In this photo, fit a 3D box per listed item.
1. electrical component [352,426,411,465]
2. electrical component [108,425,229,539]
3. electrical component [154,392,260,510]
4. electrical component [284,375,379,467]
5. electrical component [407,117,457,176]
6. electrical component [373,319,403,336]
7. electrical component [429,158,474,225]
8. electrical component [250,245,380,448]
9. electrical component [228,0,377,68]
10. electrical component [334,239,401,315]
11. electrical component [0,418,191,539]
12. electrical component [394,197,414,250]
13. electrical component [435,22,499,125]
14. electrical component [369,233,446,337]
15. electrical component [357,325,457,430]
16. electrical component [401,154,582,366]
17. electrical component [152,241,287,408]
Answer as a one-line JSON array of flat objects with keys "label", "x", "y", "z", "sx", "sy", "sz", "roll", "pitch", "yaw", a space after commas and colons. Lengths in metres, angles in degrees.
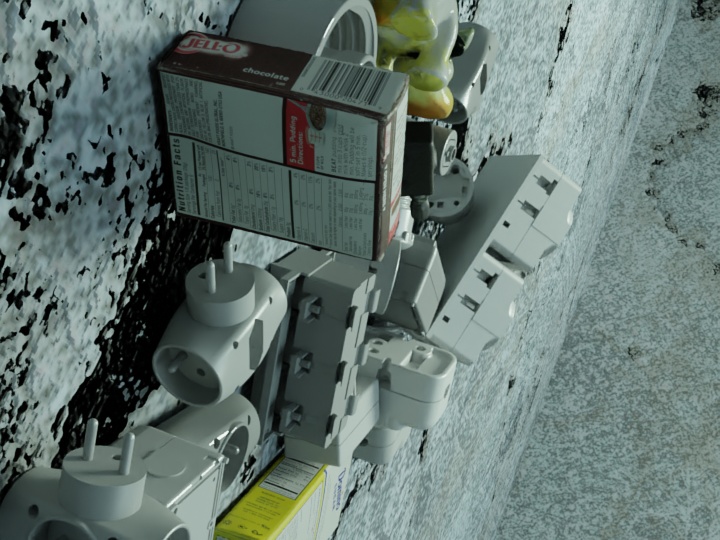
[{"label": "electrical component", "x": 0.020, "y": 0.127, "z": 0.981, "sx": 0.095, "sy": 0.054, "sz": 0.059, "roll": -56, "pitch": 157, "yaw": -44}, {"label": "electrical component", "x": -0.114, "y": 0.137, "z": 0.549, "sx": 0.062, "sy": 0.061, "sz": 0.096, "roll": -37, "pitch": 141, "yaw": -63}, {"label": "electrical component", "x": -0.096, "y": 0.117, "z": 0.616, "sx": 0.077, "sy": 0.044, "sz": 0.079, "roll": -29, "pitch": 134, "yaw": -67}, {"label": "electrical component", "x": -0.022, "y": 0.097, "z": 0.832, "sx": 0.083, "sy": 0.047, "sz": 0.075, "roll": -40, "pitch": 133, "yaw": -61}, {"label": "electrical component", "x": 0.039, "y": -0.094, "z": 0.798, "sx": 0.044, "sy": 0.065, "sz": 0.044, "roll": 18, "pitch": 90, "yaw": -73}, {"label": "electrical component", "x": 0.023, "y": 0.058, "z": 0.956, "sx": 0.035, "sy": 0.035, "sz": 0.061, "roll": -36, "pitch": 137, "yaw": -64}, {"label": "electrical component", "x": 0.076, "y": -0.069, "z": 0.965, "sx": 0.047, "sy": 0.055, "sz": 0.055, "roll": 45, "pitch": 63, "yaw": -76}, {"label": "electrical component", "x": -0.031, "y": 0.054, "z": 0.727, "sx": 0.079, "sy": 0.063, "sz": 0.121, "roll": -38, "pitch": 142, "yaw": -62}, {"label": "electrical component", "x": -0.026, "y": -0.104, "z": 0.588, "sx": 0.108, "sy": 0.060, "sz": 0.108, "roll": 18, "pitch": 90, "yaw": -73}, {"label": "electrical component", "x": 0.000, "y": 0.000, "z": 0.777, "sx": 0.055, "sy": 0.047, "sz": 0.055, "roll": -166, "pitch": -90, "yaw": -86}, {"label": "electrical component", "x": -0.117, "y": 0.105, "z": 0.479, "sx": 0.044, "sy": 0.077, "sz": 0.079, "roll": -30, "pitch": 135, "yaw": -67}, {"label": "electrical component", "x": 0.022, "y": -0.048, "z": 0.830, "sx": 0.048, "sy": 0.048, "sz": 0.062, "roll": 11, "pitch": 90, "yaw": -73}, {"label": "electrical component", "x": 0.086, "y": -0.158, "z": 0.924, "sx": 0.079, "sy": 0.043, "sz": 0.077, "roll": 77, "pitch": 35, "yaw": -61}, {"label": "electrical component", "x": 0.033, "y": 0.009, "z": 0.892, "sx": 0.096, "sy": 0.062, "sz": 0.061, "roll": 65, "pitch": 45, "yaw": -66}, {"label": "electrical component", "x": 0.026, "y": 0.091, "z": 0.893, "sx": 0.054, "sy": 0.095, "sz": 0.059, "roll": -41, "pitch": 145, "yaw": -61}, {"label": "electrical component", "x": 0.113, "y": -0.010, "z": 0.975, "sx": 0.186, "sy": 0.060, "sz": 0.105, "roll": -57, "pitch": -162, "yaw": -5}, {"label": "electrical component", "x": -0.076, "y": 0.021, "z": 0.585, "sx": 0.077, "sy": 0.043, "sz": 0.079, "roll": -55, "pitch": 156, "yaw": -46}]
